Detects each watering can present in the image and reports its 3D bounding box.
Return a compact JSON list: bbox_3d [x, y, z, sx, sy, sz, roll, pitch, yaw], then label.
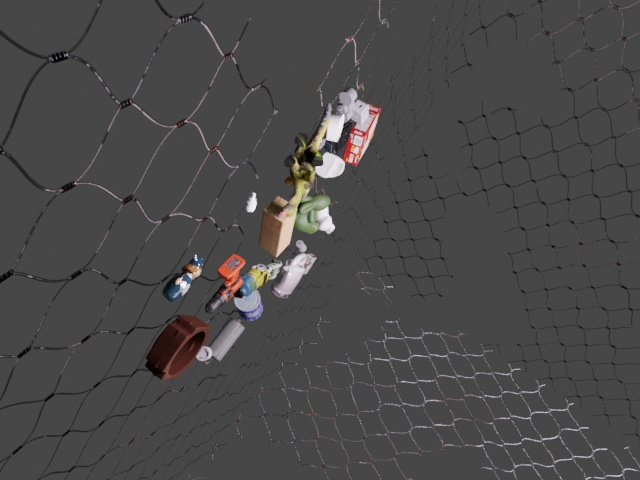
[{"bbox_3d":[-0.150,0.165,2.341,0.222,0.104,0.350,-60,171,14],"label":"watering can"}]

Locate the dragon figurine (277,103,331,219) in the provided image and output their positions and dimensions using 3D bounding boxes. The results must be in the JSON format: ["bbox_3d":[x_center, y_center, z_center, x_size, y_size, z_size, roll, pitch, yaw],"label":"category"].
[{"bbox_3d":[-0.045,-0.255,1.789,0.239,0.122,0.416,104,10,-72],"label":"dragon figurine"}]

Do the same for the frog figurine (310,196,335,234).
[{"bbox_3d":[0.007,-0.109,2.175,0.125,0.160,0.134,-49,164,-31],"label":"frog figurine"}]
